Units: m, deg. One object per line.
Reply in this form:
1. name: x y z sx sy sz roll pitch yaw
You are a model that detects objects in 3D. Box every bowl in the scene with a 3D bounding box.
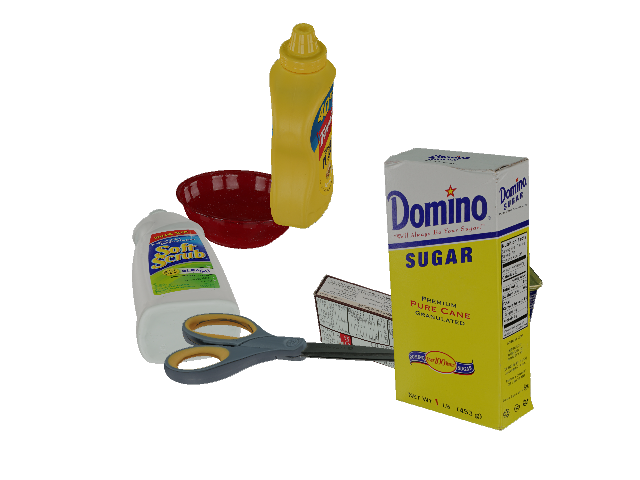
1. bowl: -0.099 -0.033 1.319 0.162 0.055 0.162 4 25 -2

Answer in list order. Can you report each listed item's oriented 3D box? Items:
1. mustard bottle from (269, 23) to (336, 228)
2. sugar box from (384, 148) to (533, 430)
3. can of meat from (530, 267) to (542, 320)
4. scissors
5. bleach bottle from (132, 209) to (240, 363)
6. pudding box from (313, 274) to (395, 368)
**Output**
1. mustard bottle: -0.016 -0.110 0.970 0.058 0.192 0.096 11 44 11
2. sugar box: 0.092 0.030 0.714 0.094 0.176 0.048 9 22 42
3. can of meat: 0.155 0.060 0.961 0.057 0.084 0.102 6 18 -8
4. scissors: -0.037 0.093 0.828 0.202 0.016 0.096 10 34 34
5. bleach bottle: -0.156 0.032 1.103 0.102 0.068 0.251 -5 27 -17
6. pudding box: 0.051 0.096 1.248 0.114 0.090 0.039 15 47 22
